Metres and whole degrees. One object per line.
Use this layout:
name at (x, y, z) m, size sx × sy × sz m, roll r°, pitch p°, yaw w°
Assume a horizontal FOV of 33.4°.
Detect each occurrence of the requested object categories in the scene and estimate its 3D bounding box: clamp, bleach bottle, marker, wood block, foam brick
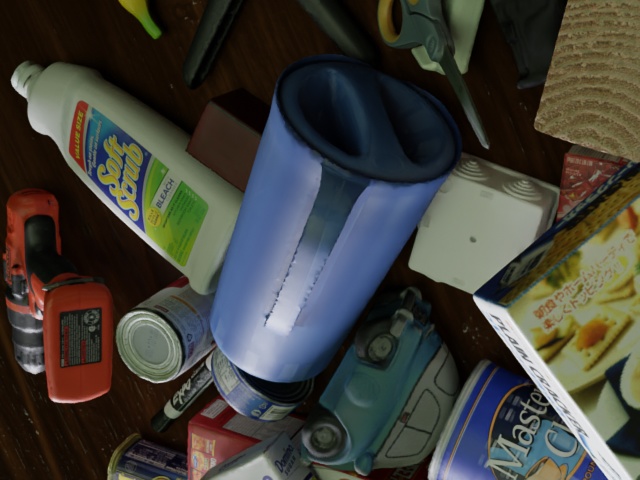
clamp at (-0.034, -0.212, 0.797) m, size 0.165 × 0.036 × 0.210 m, roll 6°, pitch 110°, yaw 20°
bleach bottle at (-0.163, -0.066, 0.903) m, size 0.251 × 0.068 × 0.103 m, roll 36°, pitch 120°, yaw 14°
marker at (-0.121, 0.141, 0.981) m, size 0.020 × 0.020 × 0.121 m, roll 46°, pitch 122°, yaw 5°
wood block at (0.201, -0.116, 0.613) m, size 0.090 × 0.205 × 0.091 m, roll 19°, pitch 116°, yaw 20°
foam brick at (-0.056, -0.076, 0.849) m, size 0.078 × 0.052 × 0.051 m, roll 36°, pitch 120°, yaw 13°

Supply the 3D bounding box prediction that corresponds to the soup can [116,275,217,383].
soup can at (-0.117, 0.070, 0.904) m, size 0.069 × 0.102 × 0.068 m, roll 10°, pitch 113°, yaw 24°

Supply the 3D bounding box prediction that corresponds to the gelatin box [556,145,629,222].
gelatin box at (0.212, -0.023, 0.745) m, size 0.089 × 0.030 × 0.073 m, roll 12°, pitch 113°, yaw 23°

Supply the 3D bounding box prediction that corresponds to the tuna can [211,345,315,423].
tuna can at (-0.048, 0.109, 0.894) m, size 0.086 × 0.086 × 0.034 m, roll 46°, pitch 123°, yaw 5°

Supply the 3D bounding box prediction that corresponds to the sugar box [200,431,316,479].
sugar box at (-0.021, 0.252, 0.872) m, size 0.093 × 0.048 × 0.176 m, roll -33°, pitch 94°, yaw 31°

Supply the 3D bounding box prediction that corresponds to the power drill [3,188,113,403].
power drill at (-0.236, 0.066, 0.939) m, size 0.188 × 0.057 × 0.184 m, roll 38°, pitch 131°, yaw 53°

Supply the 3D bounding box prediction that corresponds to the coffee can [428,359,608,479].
coffee can at (0.165, 0.164, 0.795) m, size 0.140 × 0.102 × 0.103 m, roll 24°, pitch 117°, yaw 17°

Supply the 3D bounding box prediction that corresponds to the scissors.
scissors at (0.072, -0.124, 0.719) m, size 0.096 × 0.016 × 0.202 m, roll 122°, pitch 142°, yaw -58°

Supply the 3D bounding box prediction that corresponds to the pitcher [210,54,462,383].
pitcher at (-0.005, 0.001, 0.781) m, size 0.145 × 0.149 × 0.243 m, roll 55°, pitch 139°, yaw 31°

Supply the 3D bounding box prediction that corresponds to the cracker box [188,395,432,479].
cracker box at (-0.010, 0.241, 0.932) m, size 0.214 × 0.072 × 0.164 m, roll 13°, pitch 115°, yaw 21°

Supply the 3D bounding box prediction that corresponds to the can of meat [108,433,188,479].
can of meat at (-0.151, 0.245, 1.014) m, size 0.084 × 0.057 × 0.102 m, roll 14°, pitch 115°, yaw 19°

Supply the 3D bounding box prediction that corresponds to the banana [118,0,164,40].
banana at (-0.127, -0.259, 0.831) m, size 0.069 × 0.037 × 0.198 m, roll 20°, pitch 120°, yaw -5°
